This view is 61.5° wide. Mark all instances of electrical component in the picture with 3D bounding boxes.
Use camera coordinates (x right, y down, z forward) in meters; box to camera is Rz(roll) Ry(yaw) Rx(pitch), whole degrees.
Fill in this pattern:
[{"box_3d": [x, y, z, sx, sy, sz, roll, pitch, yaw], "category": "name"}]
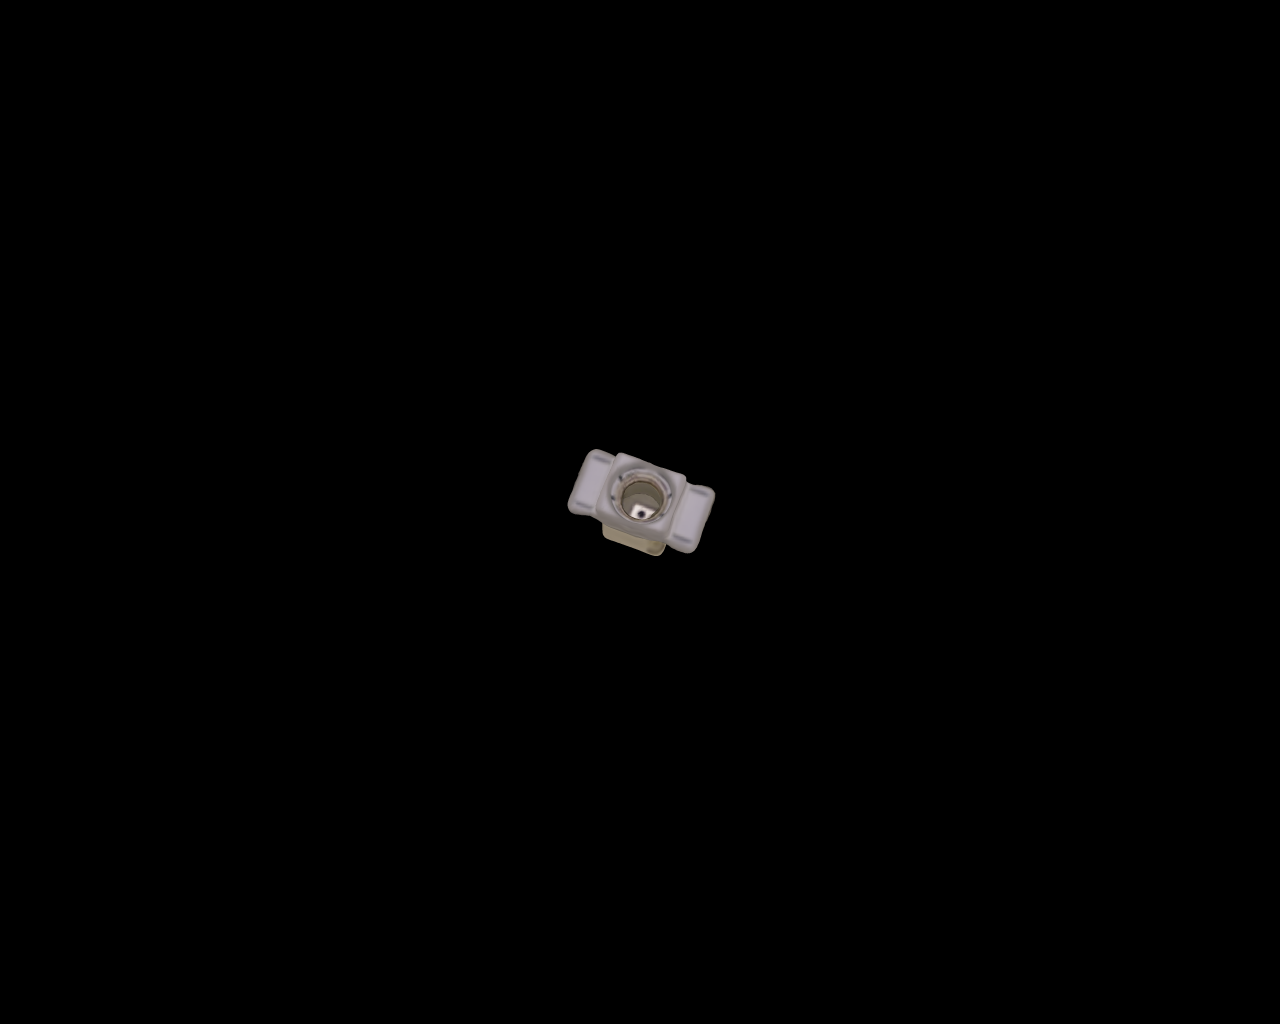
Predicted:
[{"box_3d": [0.001, -0.003, 0.650, 0.081, 0.042, 0.063, 21, -18, 7], "category": "electrical component"}]
